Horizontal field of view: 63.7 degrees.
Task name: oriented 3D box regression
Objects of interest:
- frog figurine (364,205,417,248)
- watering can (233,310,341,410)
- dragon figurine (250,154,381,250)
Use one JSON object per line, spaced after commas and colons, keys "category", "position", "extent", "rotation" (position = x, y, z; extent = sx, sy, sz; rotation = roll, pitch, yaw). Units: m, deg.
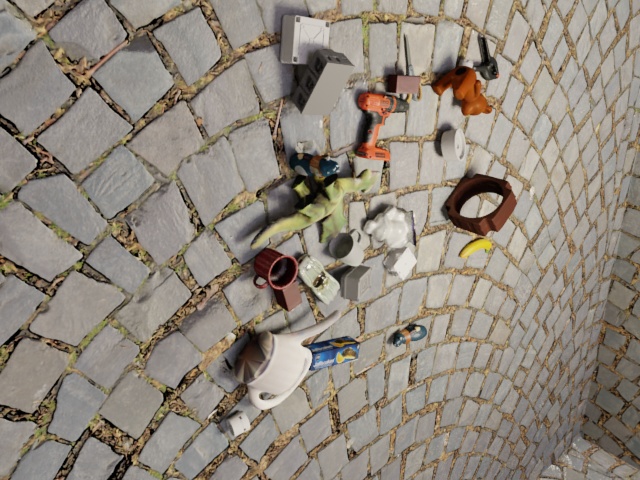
{"category": "frog figurine", "position": [0.212, -0.037, 1.600], "extent": [0.159, 0.125, 0.134], "rotation": [-5, 123, -2]}
{"category": "watering can", "position": [-0.097, 0.309, 1.419], "extent": [0.221, 0.105, 0.348], "rotation": [36, 87, -42]}
{"category": "dragon figurine", "position": [0.004, -0.070, 1.396], "extent": [0.413, 0.124, 0.238], "rotation": [-44, 138, -10]}
